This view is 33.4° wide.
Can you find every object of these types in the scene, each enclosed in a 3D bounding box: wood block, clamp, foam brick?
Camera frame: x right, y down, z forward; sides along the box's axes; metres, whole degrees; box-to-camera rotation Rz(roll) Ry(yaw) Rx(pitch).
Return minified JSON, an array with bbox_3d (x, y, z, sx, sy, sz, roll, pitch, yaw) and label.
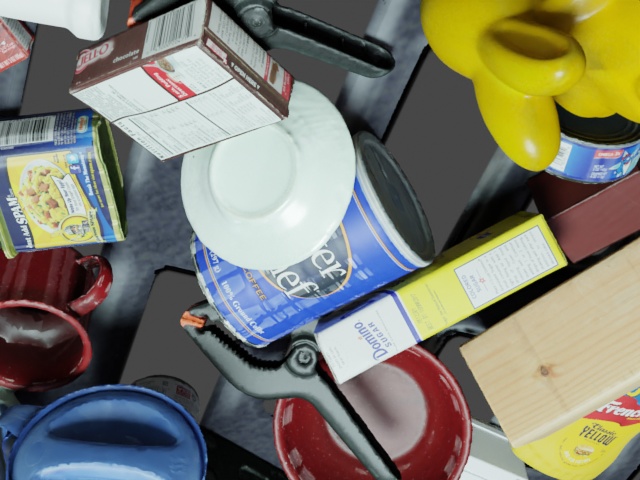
[{"bbox_3d":[0.223,0.067,0.806,0.206,0.091,0.090,-35,162,23],"label":"wood block"},{"bbox_3d":[-0.008,0.099,0.836,0.210,0.036,0.164,10,97,3],"label":"clamp"},{"bbox_3d":[0.199,-0.030,0.769,0.078,0.053,0.051,-29,126,20],"label":"foam brick"},{"bbox_3d":[-0.032,-0.141,0.673,0.171,0.039,0.120,-7,131,13],"label":"clamp"}]

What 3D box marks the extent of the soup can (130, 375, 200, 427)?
[{"bbox_3d":[-0.135,0.171,0.884,0.068,0.102,0.068,-1,130,-2],"label":"soup can"}]

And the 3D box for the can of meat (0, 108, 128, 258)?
[{"bbox_3d":[-0.183,-0.040,0.736,0.084,0.057,0.102,-6,131,-1],"label":"can of meat"}]

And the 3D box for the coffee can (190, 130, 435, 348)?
[{"bbox_3d":[-0.005,0.001,0.750,0.140,0.103,0.102,-28,126,19],"label":"coffee can"}]

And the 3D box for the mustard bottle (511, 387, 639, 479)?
[{"bbox_3d":[0.250,0.126,0.899,0.096,0.058,0.192,23,124,-20],"label":"mustard bottle"}]

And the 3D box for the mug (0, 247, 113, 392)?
[{"bbox_3d":[-0.202,0.047,0.790,0.117,0.081,0.093,-29,126,19],"label":"mug"}]

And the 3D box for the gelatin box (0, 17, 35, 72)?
[{"bbox_3d":[-0.239,-0.130,0.674,0.089,0.030,0.073,-24,127,15],"label":"gelatin box"}]

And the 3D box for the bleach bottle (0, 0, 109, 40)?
[{"bbox_3d":[-0.242,-0.181,0.596,0.250,0.068,0.102,7,93,-8],"label":"bleach bottle"}]

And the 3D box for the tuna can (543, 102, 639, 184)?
[{"bbox_3d":[0.173,-0.075,0.708,0.086,0.086,0.034,4,131,-7],"label":"tuna can"}]

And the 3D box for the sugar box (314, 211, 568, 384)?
[{"bbox_3d":[0.081,0.038,0.761,0.176,0.093,0.048,-26,91,3],"label":"sugar box"}]

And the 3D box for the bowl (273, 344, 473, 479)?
[{"bbox_3d":[0.044,0.150,0.882,0.162,0.055,0.162,1,97,7],"label":"bowl"}]

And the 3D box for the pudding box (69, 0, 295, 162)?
[{"bbox_3d":[-0.087,-0.098,0.675,0.114,0.039,0.090,-12,147,34],"label":"pudding box"}]

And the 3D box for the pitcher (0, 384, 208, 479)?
[{"bbox_3d":[-0.158,0.227,0.791,0.144,0.149,0.243,-8,134,-15],"label":"pitcher"}]
